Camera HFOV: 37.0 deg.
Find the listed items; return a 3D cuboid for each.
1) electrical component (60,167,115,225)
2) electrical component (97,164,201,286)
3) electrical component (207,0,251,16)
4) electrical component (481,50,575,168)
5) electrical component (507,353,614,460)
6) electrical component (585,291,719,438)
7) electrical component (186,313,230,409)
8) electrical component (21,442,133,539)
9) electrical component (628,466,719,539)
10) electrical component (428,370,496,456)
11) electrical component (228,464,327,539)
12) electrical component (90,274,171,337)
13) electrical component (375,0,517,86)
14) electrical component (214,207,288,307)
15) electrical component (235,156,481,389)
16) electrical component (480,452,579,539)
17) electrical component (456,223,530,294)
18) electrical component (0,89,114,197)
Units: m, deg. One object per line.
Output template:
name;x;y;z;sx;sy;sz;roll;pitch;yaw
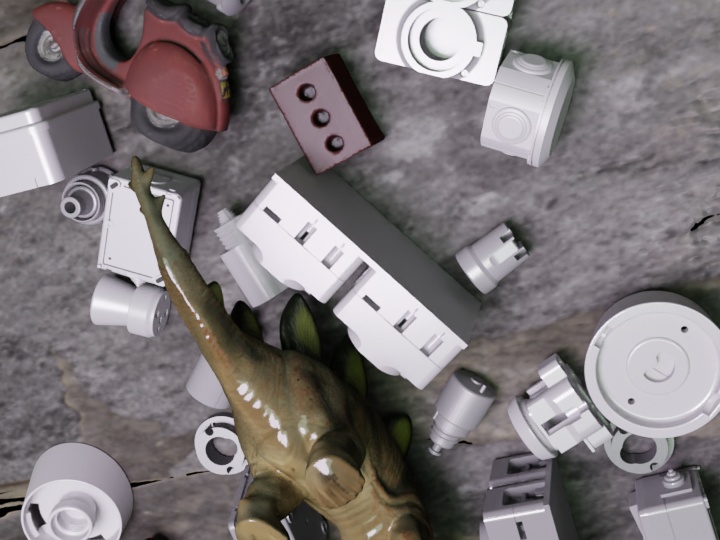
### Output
electrical component;-0.226;-0.058;0.888;0.048;0.062;0.048;3;106;11
electrical component;-0.173;-0.033;0.887;0.062;0.061;0.096;16;112;6
electrical component;-0.111;-0.229;0.828;0.062;0.048;0.048;31;109;10
electrical component;0.124;-0.119;0.790;0.051;0.080;0.080;18;108;12
electrical component;0.156;0.115;0.859;0.057;0.058;0.078;-36;95;15
electrical component;0.228;0.068;0.828;0.108;0.060;0.108;3;106;11
electrical component;-0.111;0.072;0.909;0.043;0.043;0.081;29;108;3
electrical component;-0.258;0.214;0.981;0.099;0.064;0.099;0;113;0
electrical component;0.252;0.204;0.860;0.061;0.061;0.096;-17;101;16
electrical component;0.080;0.119;0.884;0.040;0.040;0.078;29;109;3
electrical component;-0.066;0.218;0.910;0.048;0.099;0.099;-16;112;12
electrical component;-0.195;0.031;0.915;0.055;0.045;0.045;13;107;8
electrical component;0.073;-0.218;0.782;0.089;0.061;0.150;15;107;7
electrical component;-0.091;-0.015;0.882;0.043;0.043;0.081;-30;97;18
electrical component;0.000;0.000;0.834;0.186;0.105;0.060;42;109;-1
electrical component;0.149;0.254;0.872;0.060;0.105;0.186;-14;102;15
electrical component;0.105;-0.010;0.845;0.046;0.040;0.040;-38;95;12
electrical component;-0.257;-0.101;0.856;0.078;0.113;0.057;-12;105;15
